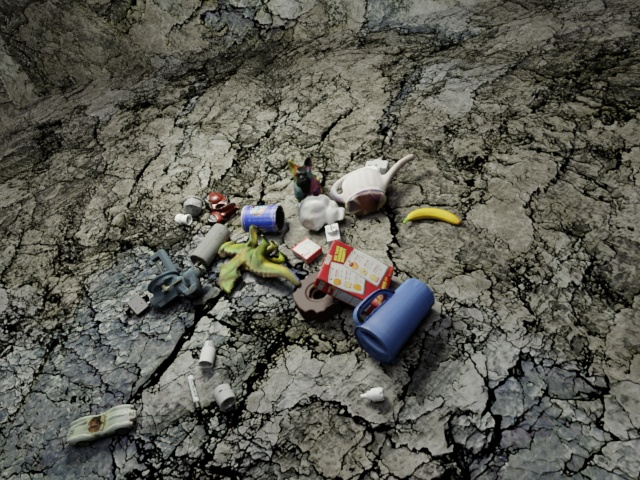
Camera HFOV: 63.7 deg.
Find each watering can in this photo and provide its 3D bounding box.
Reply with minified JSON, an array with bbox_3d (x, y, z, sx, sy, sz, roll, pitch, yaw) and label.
[{"bbox_3d":[0.203,-0.210,1.934,0.346,0.102,0.230,-19,42,13],"label":"watering can"}]

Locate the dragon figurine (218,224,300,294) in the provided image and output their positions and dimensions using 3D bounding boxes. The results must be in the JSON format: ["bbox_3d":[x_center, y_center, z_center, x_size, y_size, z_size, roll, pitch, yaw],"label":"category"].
[{"bbox_3d":[-0.244,0.099,1.794,0.243,0.120,0.417,-41,43,0],"label":"dragon figurine"}]

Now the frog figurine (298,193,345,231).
[{"bbox_3d":[0.006,-0.095,1.887,0.160,0.122,0.138,20,86,23],"label":"frog figurine"}]
